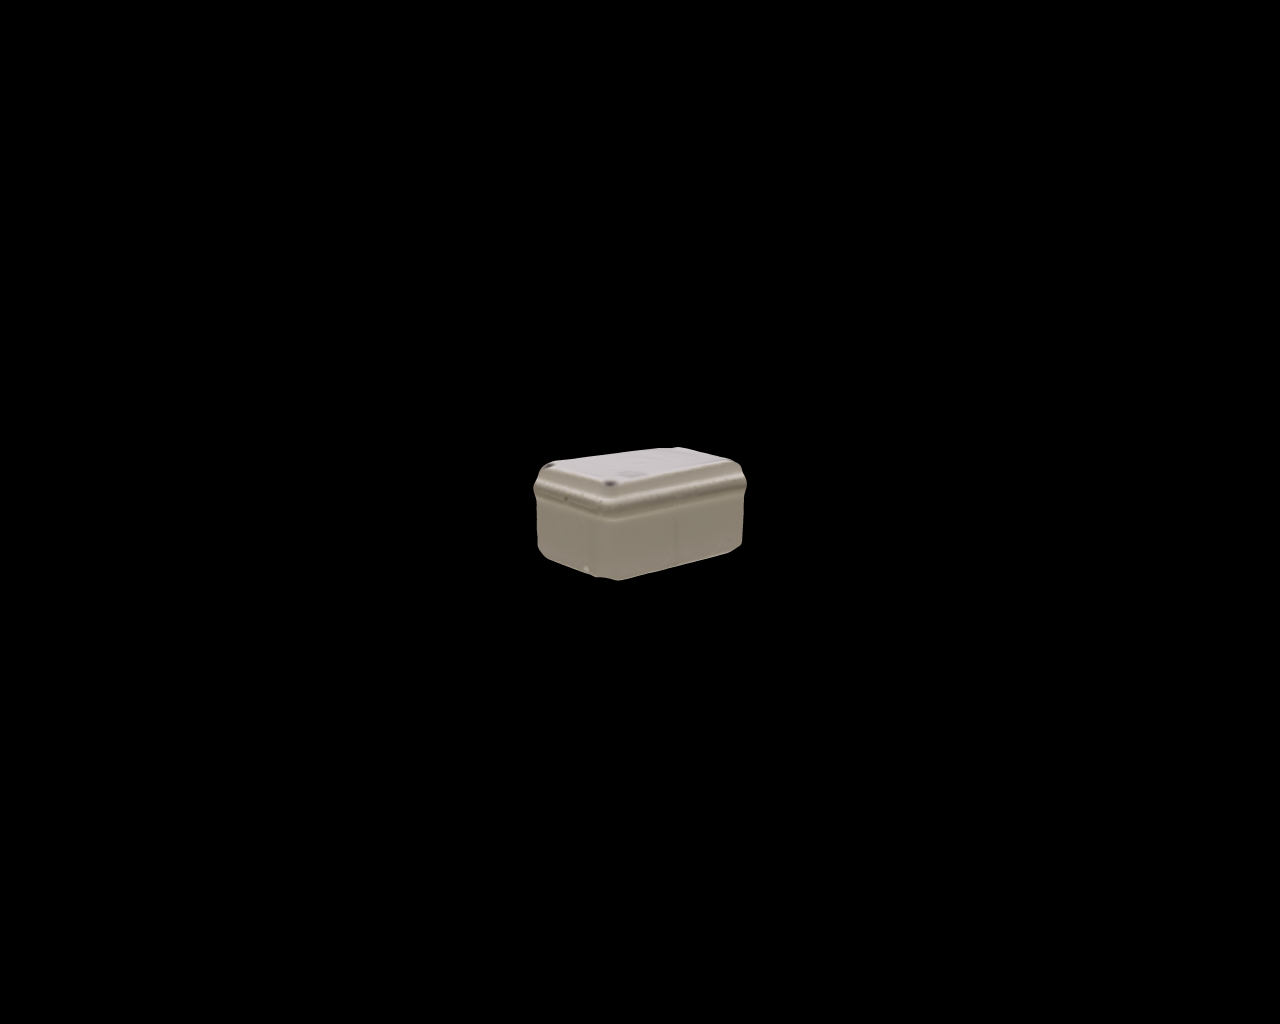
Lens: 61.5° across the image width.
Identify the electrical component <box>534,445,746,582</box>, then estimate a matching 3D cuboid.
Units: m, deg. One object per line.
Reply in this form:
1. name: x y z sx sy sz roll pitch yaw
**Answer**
1. electrical component: 0.001 -0.003 0.650 0.113 0.057 0.078 -11 18 -37
